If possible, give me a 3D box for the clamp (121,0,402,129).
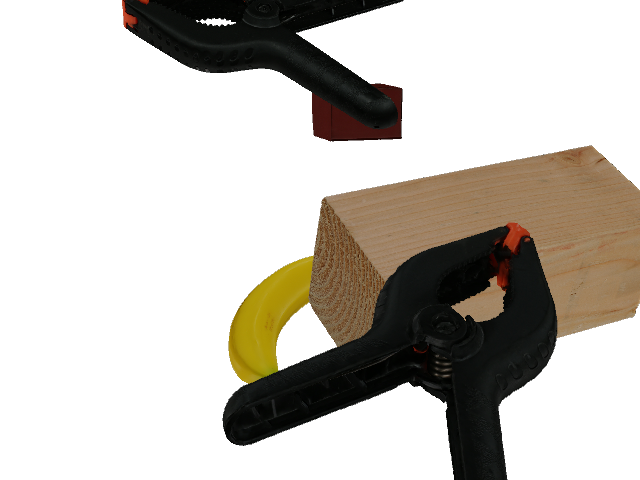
[{"bbox_3d":[-0.035,-0.142,0.743,0.210,0.164,0.036,3,-43,-2],"label":"clamp"}]

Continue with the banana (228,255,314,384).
[{"bbox_3d":[-0.028,0.059,0.851,0.069,0.037,0.197,25,36,2],"label":"banana"}]

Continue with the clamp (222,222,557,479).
[{"bbox_3d":[0.056,0.055,0.444,0.120,0.039,0.171,34,53,23],"label":"clamp"}]

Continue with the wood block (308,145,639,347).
[{"bbox_3d":[0.106,0.014,0.690,0.205,0.090,0.091,-12,42,-23],"label":"wood block"}]

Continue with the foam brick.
[{"bbox_3d":[0.036,-0.127,1.053,0.078,0.051,0.053,-4,14,-20],"label":"foam brick"}]
